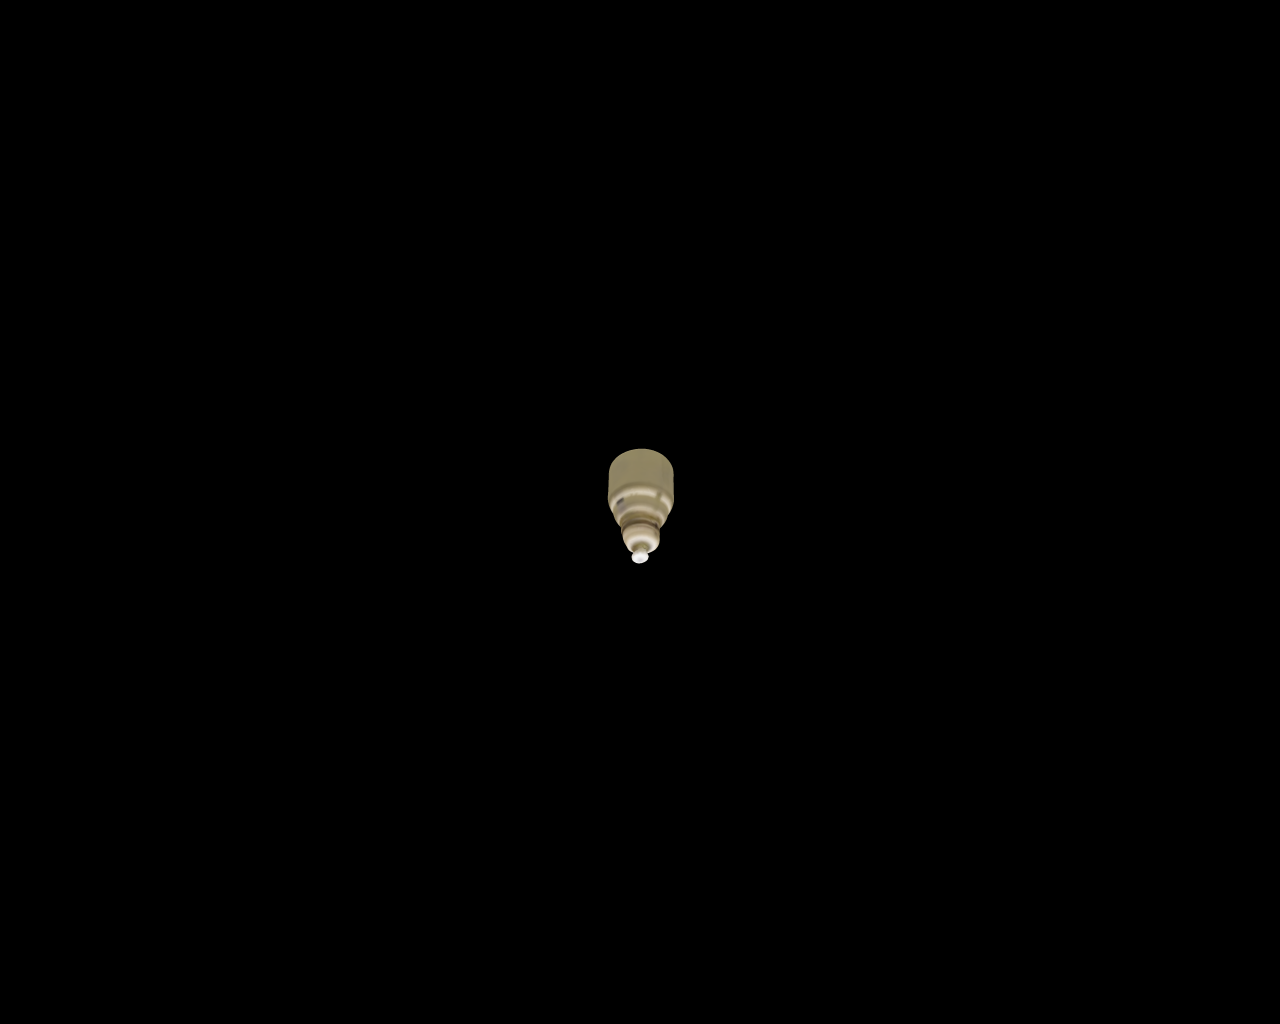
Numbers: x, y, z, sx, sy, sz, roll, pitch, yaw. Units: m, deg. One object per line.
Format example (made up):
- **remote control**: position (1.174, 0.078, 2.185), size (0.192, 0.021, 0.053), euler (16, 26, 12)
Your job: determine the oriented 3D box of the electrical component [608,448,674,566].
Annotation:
- **electrical component**: position (0.001, -0.003, 0.650), size (0.040, 0.078, 0.040), euler (0, -38, 0)
